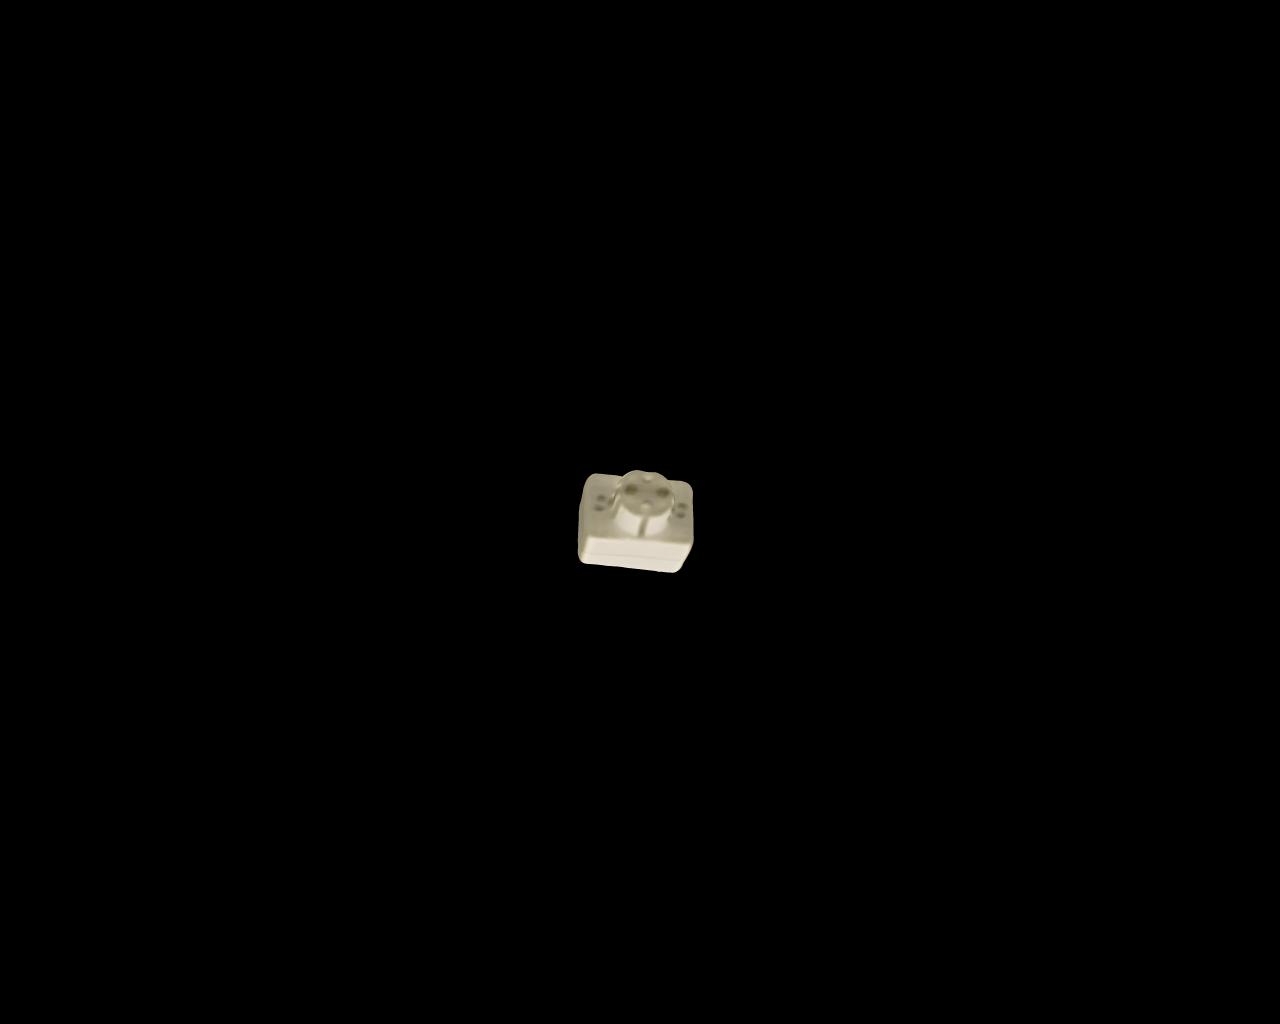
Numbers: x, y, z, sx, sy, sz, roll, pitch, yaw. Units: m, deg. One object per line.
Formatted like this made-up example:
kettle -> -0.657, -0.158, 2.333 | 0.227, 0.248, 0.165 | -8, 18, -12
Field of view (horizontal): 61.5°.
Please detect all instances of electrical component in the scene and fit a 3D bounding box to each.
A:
electrical component -> 0.001, -0.003, 0.650 | 0.066, 0.047, 0.076 | 6, -32, -9
